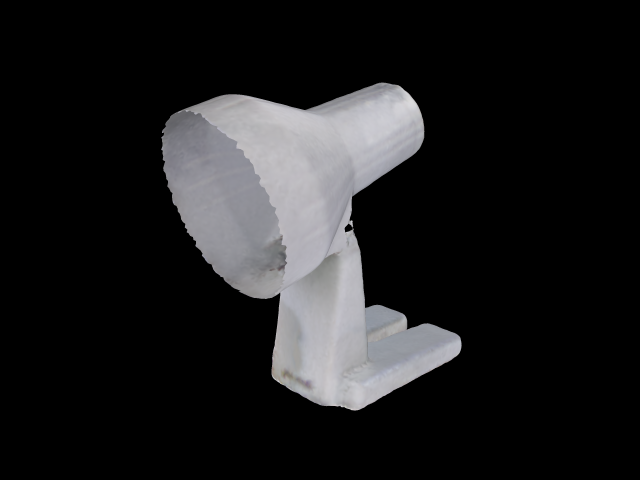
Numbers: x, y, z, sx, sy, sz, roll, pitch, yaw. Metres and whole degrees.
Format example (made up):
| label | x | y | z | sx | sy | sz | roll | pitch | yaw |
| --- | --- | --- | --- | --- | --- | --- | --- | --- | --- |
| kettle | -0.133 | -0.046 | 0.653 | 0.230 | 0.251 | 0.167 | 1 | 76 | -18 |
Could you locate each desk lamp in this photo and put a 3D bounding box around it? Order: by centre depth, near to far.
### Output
| label | x | y | z | sx | sy | sz | roll | pitch | yaw |
| --- | --- | --- | --- | --- | --- | --- | --- | --- | --- |
| desk lamp | 0.004 | 0.001 | 0.400 | 0.204 | 0.214 | 0.117 | -14 | 21 | -40 |
